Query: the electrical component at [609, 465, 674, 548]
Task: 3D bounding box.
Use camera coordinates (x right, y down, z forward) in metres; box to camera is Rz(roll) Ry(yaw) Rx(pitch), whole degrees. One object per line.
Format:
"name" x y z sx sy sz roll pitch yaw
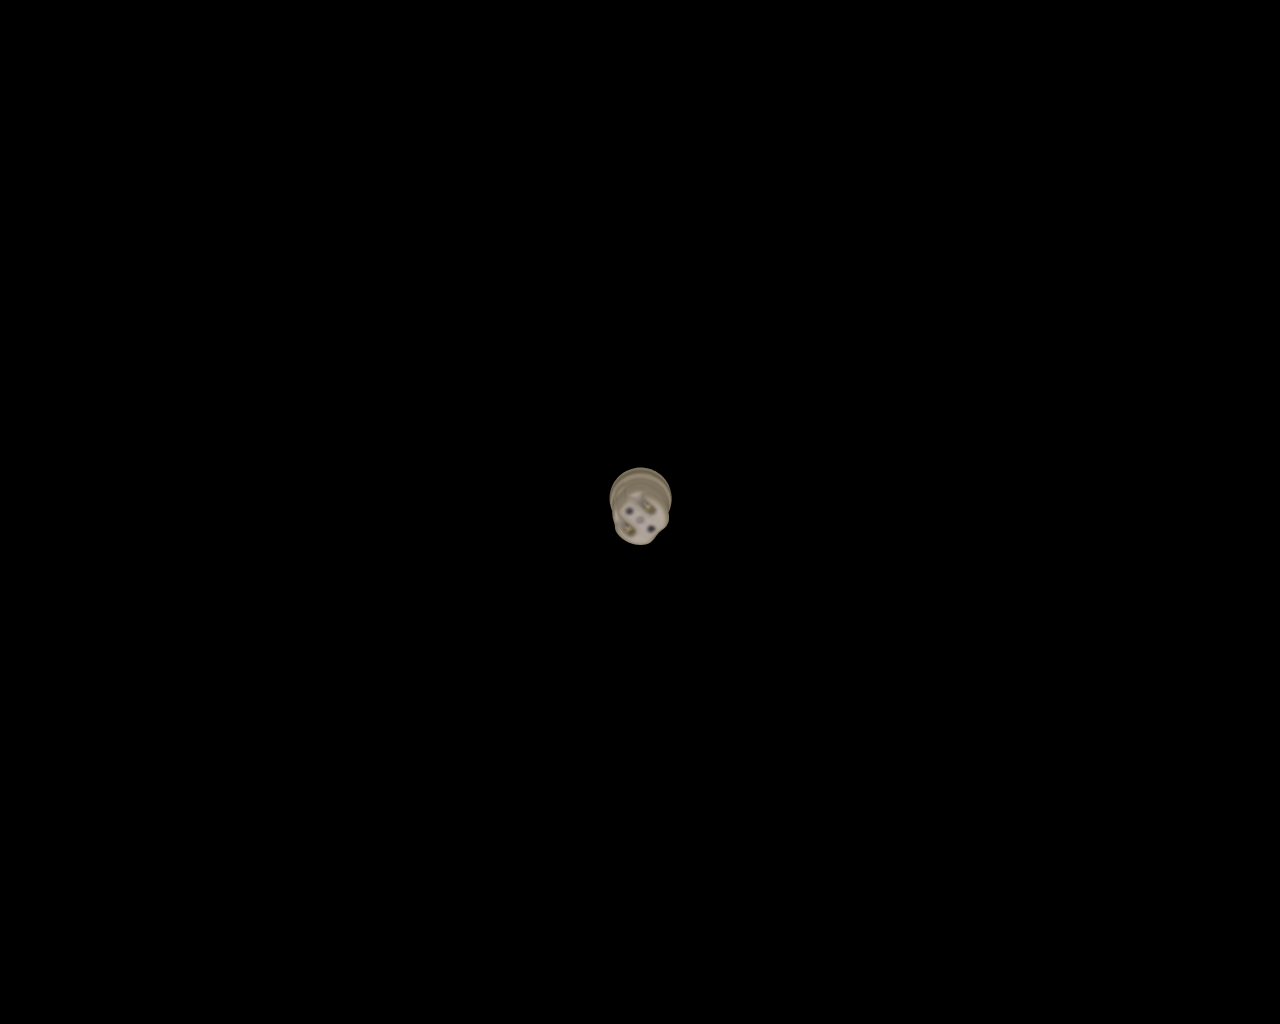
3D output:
"electrical component" 0.001 -0.003 0.650 0.040 0.040 0.046 0 21 0
